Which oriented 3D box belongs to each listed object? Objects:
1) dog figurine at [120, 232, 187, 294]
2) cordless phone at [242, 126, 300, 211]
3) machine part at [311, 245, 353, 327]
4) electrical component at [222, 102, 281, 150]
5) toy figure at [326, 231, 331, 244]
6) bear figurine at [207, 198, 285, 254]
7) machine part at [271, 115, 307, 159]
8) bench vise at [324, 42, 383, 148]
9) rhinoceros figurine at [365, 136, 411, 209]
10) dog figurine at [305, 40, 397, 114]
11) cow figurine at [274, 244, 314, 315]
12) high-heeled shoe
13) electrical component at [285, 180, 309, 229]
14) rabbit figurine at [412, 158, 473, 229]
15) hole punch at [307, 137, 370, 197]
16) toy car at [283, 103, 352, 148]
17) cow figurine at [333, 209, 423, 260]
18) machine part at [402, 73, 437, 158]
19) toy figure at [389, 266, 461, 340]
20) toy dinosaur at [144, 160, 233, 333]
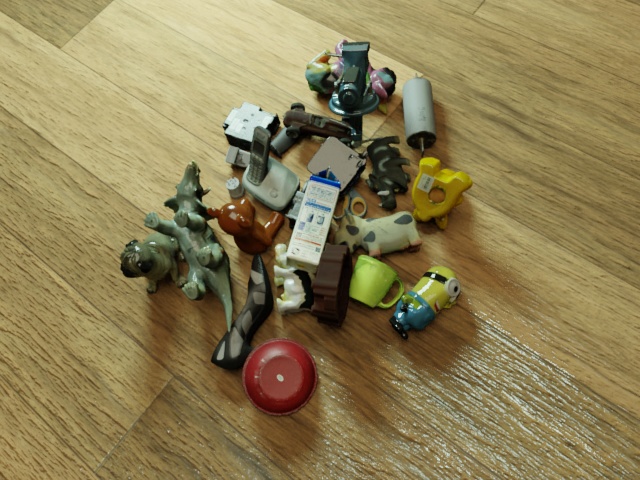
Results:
[{"bbox_3d":[-0.387,0.021,1.229,0.121,0.190,0.172,-20,63,-2],"label":"dog figurine"},{"bbox_3d":[-0.109,-0.173,1.277,0.147,0.184,0.089,35,51,21],"label":"cordless phone"},{"bbox_3d":[0.028,0.097,1.153,0.056,0.179,0.179,6,67,14],"label":"machine part"},{"bbox_3d":[-0.188,-0.297,1.419,0.134,0.058,0.115,23,69,17],"label":"electrical component"},{"bbox_3d":[-0.001,-0.004,1.259,0.064,0.057,0.154,-5,66,14],"label":"toy figure"},{"bbox_3d":[-0.170,-0.050,1.229,0.120,0.195,0.132,15,68,17],"label":"bear figurine"},{"bbox_3d":[-0.083,-0.279,1.409,0.084,0.039,0.139,34,72,11],"label":"machine part"},{"bbox_3d":[0.084,-0.341,1.291,0.129,0.240,0.224,-6,42,3],"label":"bench vise"},{"bbox_3d":[0.163,-0.165,1.303,0.112,0.073,0.190,-10,65,1],"label":"rhinoceros figurine"},{"bbox_3d":[0.090,-0.408,1.407,0.191,0.108,0.219,-36,69,-10],"label":"dog figurine"},{"bbox_3d":[-0.057,0.084,1.223,0.098,0.068,0.167,-6,68,-1],"label":"cow figurine"},{"bbox_3d":[-0.179,0.158,1.196,0.145,0.086,0.249,-9,71,2],"label":"high-heeled shoe"},{"bbox_3d":[-0.036,-0.082,1.294,0.048,0.074,0.119,22,68,16],"label":"electrical component"},{"bbox_3d":[0.280,-0.106,1.229,0.122,0.173,0.162,17,114,15],"label":"rabbit figurine"},{"bbox_3d":[0.043,-0.171,1.314,0.116,0.092,0.142,38,82,13],"label":"hole punch"},{"bbox_3d":[0.006,-0.292,1.375,0.202,0.053,0.089,13,65,-3],"label":"toy car"},{"bbox_3d":[0.126,-0.017,1.236,0.195,0.085,0.127,-13,71,4],"label":"cow figurine"},{"bbox_3d":[0.251,-0.320,1.358,0.079,0.079,0.243,-2,65,7],"label":"machine part"},{"bbox_3d":[0.225,0.130,1.159,0.180,0.082,0.089,-38,69,-7],"label":"toy figure"},{"bbox_3d":[-0.270,0.023,1.240,0.131,0.192,0.404,-27,82,17],"label":"toy dinosaur"}]
